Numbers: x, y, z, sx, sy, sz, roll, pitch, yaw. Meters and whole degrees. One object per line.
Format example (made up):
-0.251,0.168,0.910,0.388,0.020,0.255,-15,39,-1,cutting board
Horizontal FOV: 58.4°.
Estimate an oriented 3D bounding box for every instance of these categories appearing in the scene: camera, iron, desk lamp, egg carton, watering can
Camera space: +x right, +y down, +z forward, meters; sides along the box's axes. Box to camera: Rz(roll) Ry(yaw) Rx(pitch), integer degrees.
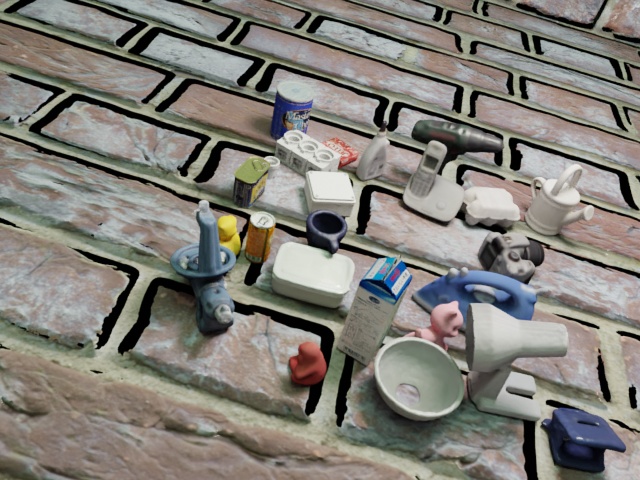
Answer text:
0.467,0.042,1.344,0.137,0.101,0.143,-3,46,-19,camera
0.335,0.115,1.198,0.258,0.141,0.119,17,43,2,iron
0.339,0.215,1.041,0.203,0.213,0.118,12,43,-4,desk lamp
0.440,-0.085,1.492,0.150,0.069,0.107,2,44,-14,egg carton
0.624,-0.109,1.479,0.172,0.194,0.101,32,45,17,watering can

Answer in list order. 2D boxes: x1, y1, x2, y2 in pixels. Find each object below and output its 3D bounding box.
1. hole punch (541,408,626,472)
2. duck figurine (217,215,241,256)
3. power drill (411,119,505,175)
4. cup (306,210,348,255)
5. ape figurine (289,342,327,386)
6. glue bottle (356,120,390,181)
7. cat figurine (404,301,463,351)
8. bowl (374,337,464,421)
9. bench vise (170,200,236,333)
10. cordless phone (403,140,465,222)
0.473,0.349,1.032,0.108,0.091,0.101,11,43,-5,hole punch
-0.204,-0.008,1.207,0.077,0.086,0.104,19,43,4,duck figurine
0.336,-0.214,1.493,0.229,0.208,0.076,24,43,9,power drill
0.011,0.004,1.252,0.092,0.095,0.117,-4,46,-20,cup
-0.021,0.215,1.024,0.076,0.092,0.078,28,44,14,ape figurine
0.147,-0.235,1.485,0.078,0.173,0.037,-19,52,-32,glue bottle
0.227,0.172,1.124,0.128,0.118,0.067,-17,51,-30,cat figurine
0.172,0.264,1.043,0.167,0.075,0.167,9,43,-8,bowl
-0.193,0.048,1.054,0.122,0.220,0.207,-26,57,-36,bench vise
0.298,-0.147,1.429,0.147,0.185,0.094,24,43,9,cordless phone
